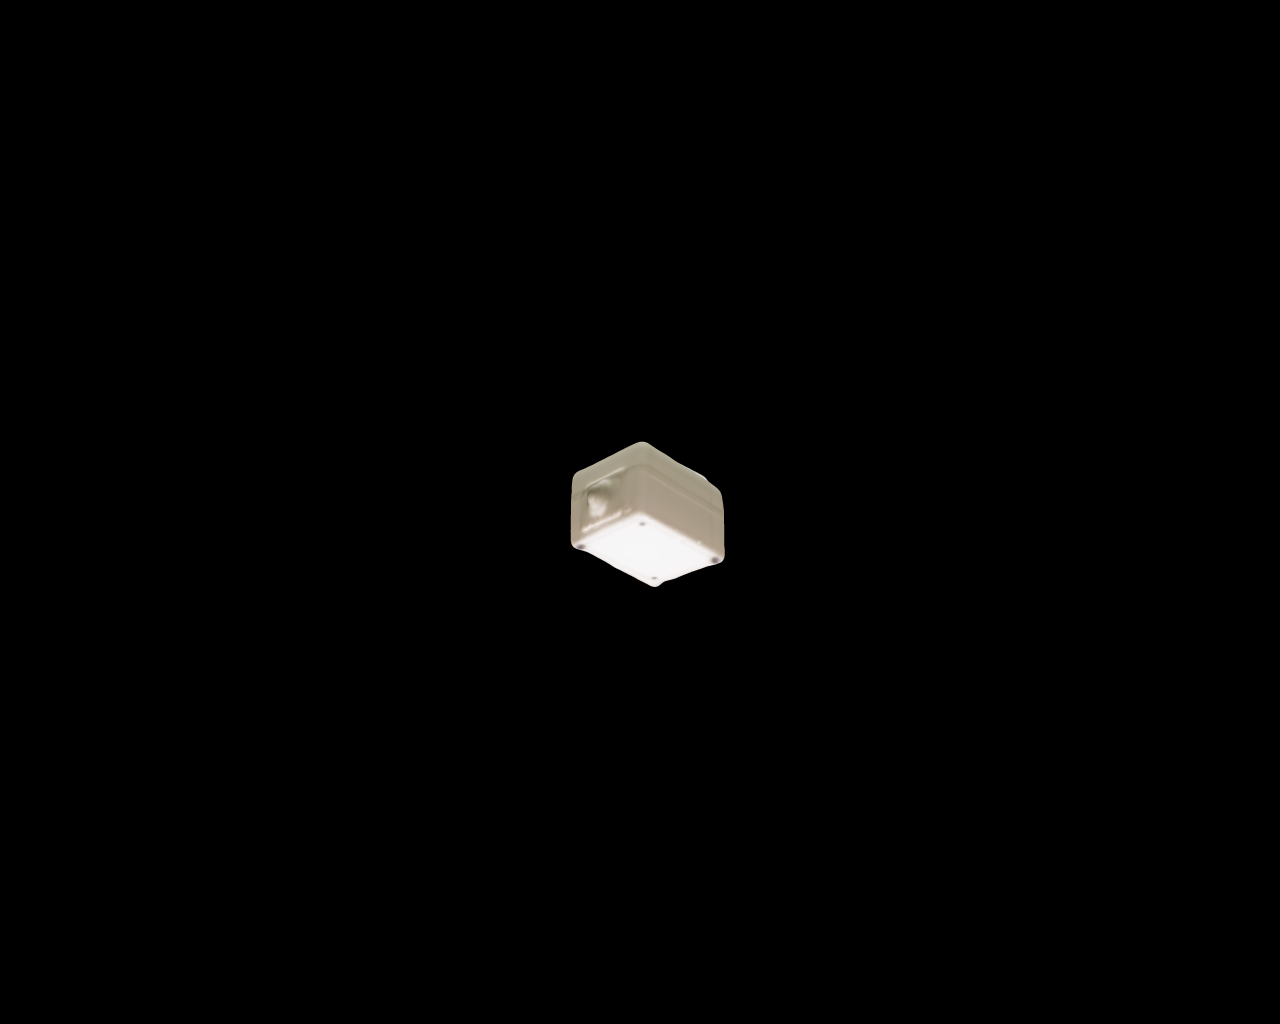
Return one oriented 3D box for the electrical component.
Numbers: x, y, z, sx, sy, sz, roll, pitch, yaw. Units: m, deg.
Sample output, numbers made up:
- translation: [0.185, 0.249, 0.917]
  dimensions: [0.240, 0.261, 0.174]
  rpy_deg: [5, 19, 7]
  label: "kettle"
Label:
- translation: [0.001, -0.003, 0.650]
  dimensions: [0.061, 0.061, 0.096]
  rpy_deg: [-24, -38, 34]
  label: "electrical component"
